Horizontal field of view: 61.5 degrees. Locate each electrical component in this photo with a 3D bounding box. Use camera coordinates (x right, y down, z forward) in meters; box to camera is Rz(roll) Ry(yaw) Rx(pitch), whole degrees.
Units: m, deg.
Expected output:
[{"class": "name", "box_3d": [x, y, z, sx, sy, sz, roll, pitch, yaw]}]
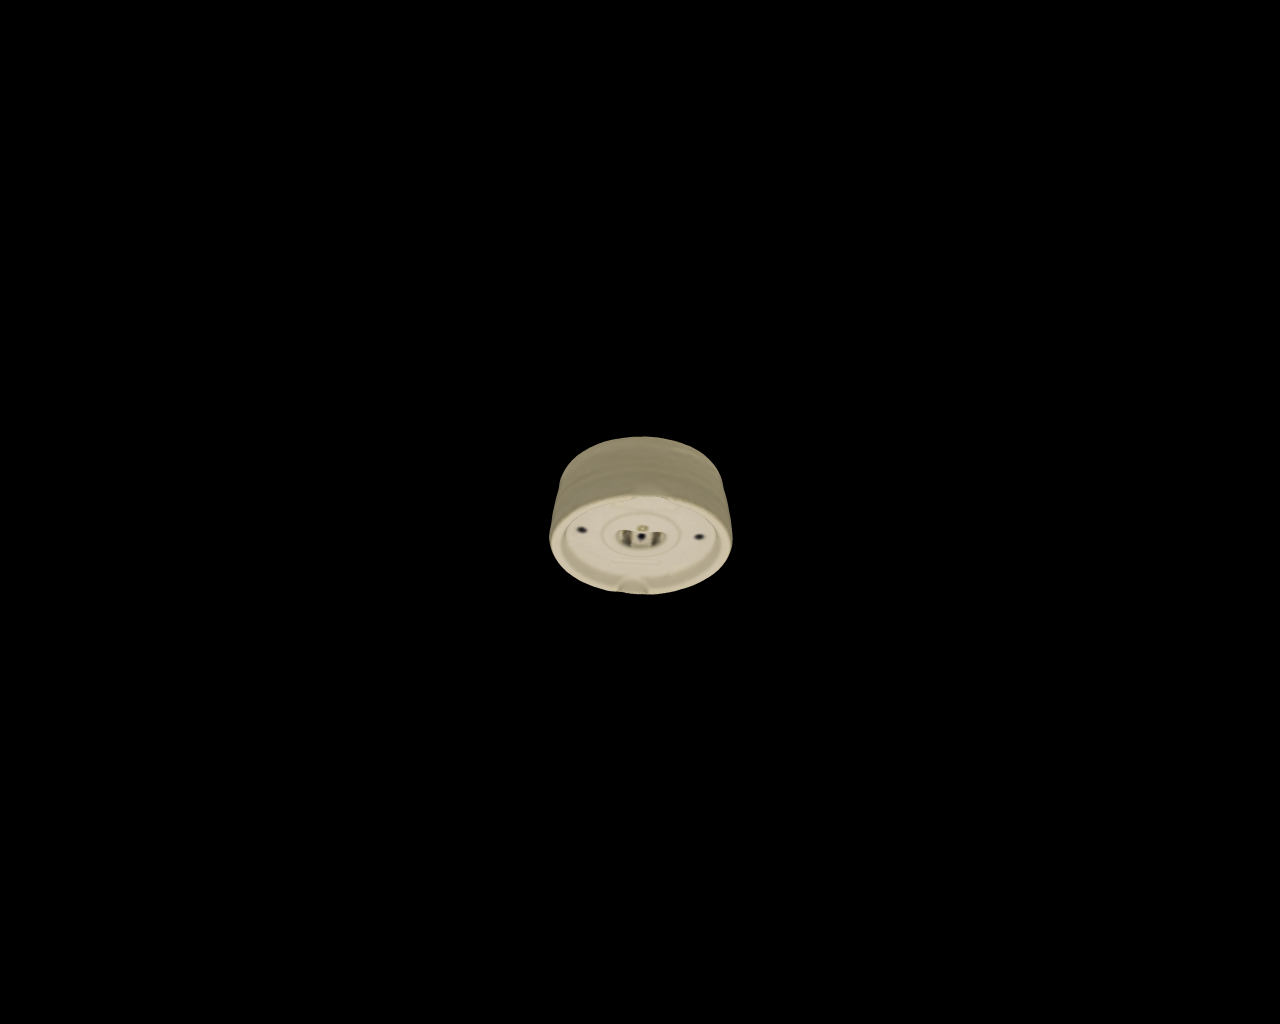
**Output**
[{"class": "electrical component", "box_3d": [0.001, -0.003, 0.650, 0.108, 0.060, 0.108, 0, -35, 0]}]
